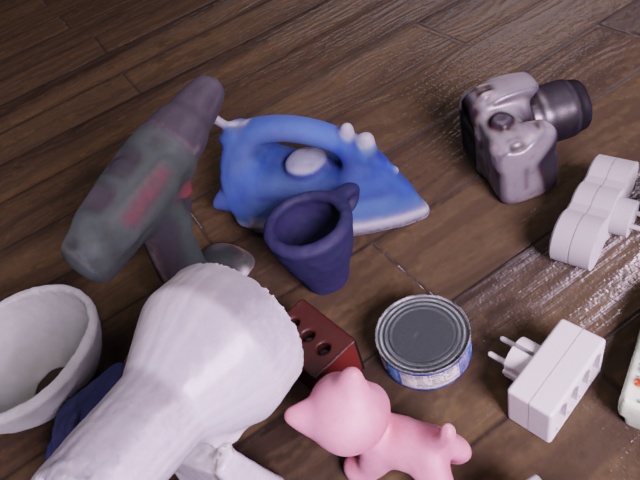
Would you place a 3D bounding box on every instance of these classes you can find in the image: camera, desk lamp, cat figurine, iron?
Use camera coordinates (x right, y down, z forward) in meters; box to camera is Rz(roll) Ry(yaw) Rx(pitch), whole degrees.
[{"bbox_3d":[0.238,-0.134,0.648,0.137,0.101,0.143,-17,44,2],"label":"camera"},{"bbox_3d":[-0.088,0.152,0.399,0.117,0.214,0.203,9,51,26],"label":"desk lamp"},{"bbox_3d":[0.044,0.141,0.433,0.127,0.118,0.067,7,50,25],"label":"cat figurine"},{"bbox_3d":[-0.009,-0.088,0.657,0.257,0.142,0.119,5,49,23],"label":"iron"}]

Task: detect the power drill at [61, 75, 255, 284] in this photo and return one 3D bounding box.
[{"bbox_3d":[-0.146,-0.025,0.594,0.075,0.209,0.230,15,54,31],"label":"power drill"}]

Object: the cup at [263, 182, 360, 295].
[{"bbox_3d":[0.005,0.002,0.598,0.091,0.095,0.118,28,61,37],"label":"cup"}]

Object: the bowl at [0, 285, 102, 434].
[{"bbox_3d":[-0.292,0.131,0.588,0.167,0.075,0.167,-9,45,10],"label":"bowl"}]

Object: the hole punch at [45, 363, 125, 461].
[{"bbox_3d":[-0.194,0.178,0.497,0.101,0.091,0.108,-19,44,0],"label":"hole punch"}]
